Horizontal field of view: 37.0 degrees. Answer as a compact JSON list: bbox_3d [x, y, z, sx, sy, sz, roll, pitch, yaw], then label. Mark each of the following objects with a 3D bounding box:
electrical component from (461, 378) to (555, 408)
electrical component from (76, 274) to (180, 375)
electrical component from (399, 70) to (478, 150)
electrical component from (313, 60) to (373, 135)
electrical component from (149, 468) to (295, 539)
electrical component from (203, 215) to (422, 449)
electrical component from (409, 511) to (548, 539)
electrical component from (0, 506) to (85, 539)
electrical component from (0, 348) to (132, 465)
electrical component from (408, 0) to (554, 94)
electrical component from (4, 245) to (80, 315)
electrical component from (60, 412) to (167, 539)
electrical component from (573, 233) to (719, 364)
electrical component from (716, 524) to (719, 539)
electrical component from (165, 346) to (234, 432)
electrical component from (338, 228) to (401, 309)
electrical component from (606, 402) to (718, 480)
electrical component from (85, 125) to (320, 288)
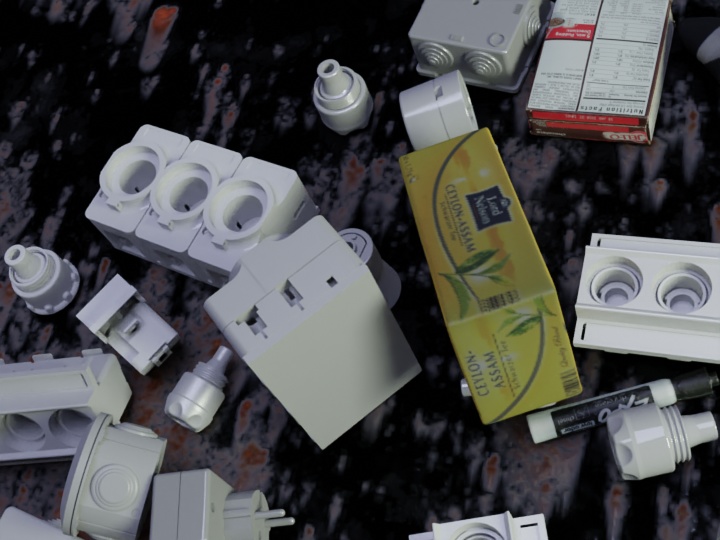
[{"bbox_3d":[0.097,0.074,0.699,0.061,0.035,0.035,-7,60,16],"label":"electrical component"},{"bbox_3d":[-0.165,0.042,0.778,0.064,0.081,0.042,42,79,2],"label":"electrical component"},{"bbox_3d":[0.059,-0.116,0.805,0.047,0.055,0.055,-16,59,13],"label":"electrical component"},{"bbox_3d":[-0.016,-0.137,0.835,0.043,0.062,0.043,-8,60,14],"label":"electrical component"},{"bbox_3d":[-0.080,0.159,0.679,0.076,0.083,0.047,-9,60,13],"label":"electrical component"},{"bbox_3d":[-0.027,0.041,0.688,0.089,0.150,0.061,-38,59,-6],"label":"electrical component"},{"bbox_3d":[0.073,0.174,0.634,0.081,0.063,0.042,-11,58,11],"label":"electrical component"},{"bbox_3d":[-0.210,0.216,0.709,0.100,0.048,0.099,16,68,24],"label":"electrical component"},{"bbox_3d":[-0.231,0.097,0.769,0.121,0.078,0.063,-7,32,14],"label":"electrical component"},{"bbox_3d":[0.095,-0.194,0.839,0.100,0.048,0.099,16,69,25],"label":"electrical component"},{"bbox_3d":[-0.251,0.003,0.832,0.048,0.062,0.048,-8,60,14],"label":"electrical component"},{"bbox_3d":[-0.159,0.136,0.696,0.051,0.080,0.080,16,65,-4],"label":"electrical component"},{"bbox_3d":[0.203,0.024,0.676,0.121,0.063,0.078,6,64,20],"label":"electrical component"},{"bbox_3d":[0.236,0.124,0.622,0.043,0.043,0.081,11,66,23],"label":"electrical component"},{"bbox_3d":[-0.110,0.082,0.761,0.035,0.035,0.061,21,68,26],"label":"electrical component"},{"bbox_3d":[0.000,0.000,0.752,0.044,0.065,0.044,-8,60,14],"label":"electrical component"},{"bbox_3d":[0.184,0.101,0.652,0.062,0.043,0.043,-15,59,8],"label":"electrical component"},{"bbox_3d":[-0.122,-0.046,0.818,0.150,0.061,0.089,19,70,26],"label":"electrical component"}]
